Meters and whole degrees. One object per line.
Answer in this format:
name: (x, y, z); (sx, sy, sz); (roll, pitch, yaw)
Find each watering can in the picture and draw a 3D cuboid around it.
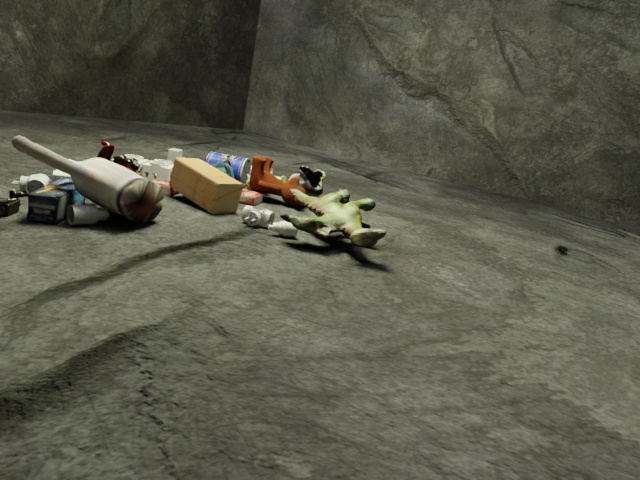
watering can: (-0.487, -0.129, 1.142); (0.225, 0.104, 0.345); (24, -3, 15)

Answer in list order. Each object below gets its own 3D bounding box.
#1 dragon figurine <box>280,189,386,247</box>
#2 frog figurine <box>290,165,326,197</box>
dragon figurine: (0.004, -0.065, 1.300); (0.413, 0.121, 0.243); (21, 15, 35)
frog figurine: (-0.065, -0.189, 1.834); (0.138, 0.123, 0.157); (-14, -10, -40)
